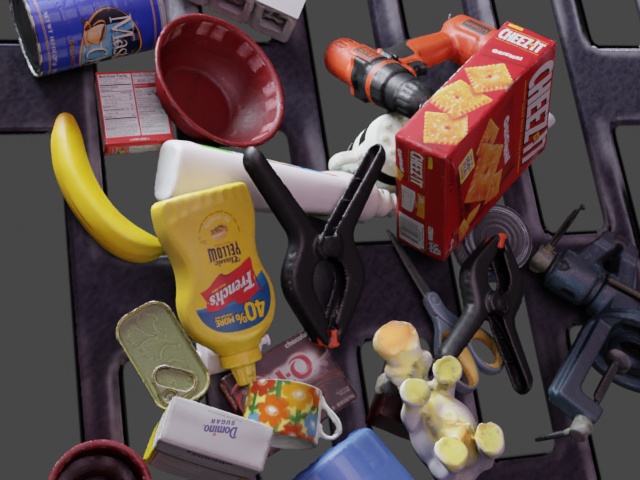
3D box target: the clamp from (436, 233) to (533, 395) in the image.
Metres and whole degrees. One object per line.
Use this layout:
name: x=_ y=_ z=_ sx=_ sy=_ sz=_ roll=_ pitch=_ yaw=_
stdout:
clamp: x=0.171 y=0.073 z=1.124 sx=0.120 sy=0.039 sz=0.171 roll=13 pitch=66 yaw=-35

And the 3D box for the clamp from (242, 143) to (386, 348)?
clamp: x=-0.007 y=0.001 z=1.058 sx=0.164 sy=0.036 sz=0.210 roll=3 pitch=88 yaw=-32

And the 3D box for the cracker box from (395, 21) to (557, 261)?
cracker box: x=0.167 y=-0.104 z=1.141 sx=0.072 sy=0.164 sz=0.213 roll=29 pitch=58 yaw=27

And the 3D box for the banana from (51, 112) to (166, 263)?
banana: x=-0.227 y=-0.043 z=1.099 sx=0.198 sy=0.037 sz=0.069 roll=49 pitch=48 yaw=5

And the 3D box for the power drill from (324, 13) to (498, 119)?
power drill: x=0.123 y=-0.196 z=1.200 sx=0.187 sy=0.057 sz=0.185 roll=-17 pitch=36 yaw=-27

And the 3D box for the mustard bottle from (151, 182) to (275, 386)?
mustard bottle: x=-0.094 y=0.046 z=1.026 sx=0.096 sy=0.058 sz=0.191 roll=-16 pitch=93 yaw=-30

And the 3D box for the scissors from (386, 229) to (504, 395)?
scissors: x=0.140 y=0.074 z=1.165 sx=0.096 sy=0.016 sz=0.202 roll=2 pitch=56 yaw=-33

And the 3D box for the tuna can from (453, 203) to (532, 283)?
tuna can: x=0.194 y=0.002 z=1.200 sx=0.086 sy=0.034 sz=0.086 roll=5 pitch=69 yaw=-14

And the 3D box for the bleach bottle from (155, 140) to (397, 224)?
bleach bottle: x=-0.041 y=-0.054 z=1.130 sx=0.250 sy=0.103 sz=0.068 roll=8 pitch=92 yaw=-20

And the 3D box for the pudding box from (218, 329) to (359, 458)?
pudding box: x=-0.033 y=0.153 z=1.075 sx=0.113 sy=0.039 sz=0.090 roll=-30 pitch=80 yaw=-23

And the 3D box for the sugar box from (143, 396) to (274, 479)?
sugar box: x=-0.104 y=0.187 z=0.965 sx=0.093 sy=0.176 sz=0.048 roll=19 pitch=66 yaw=-8

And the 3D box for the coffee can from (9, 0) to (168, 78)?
coffee can: x=-0.245 y=-0.238 z=1.129 sx=0.140 sy=0.103 sz=0.103 roll=-18 pitch=76 yaw=-21

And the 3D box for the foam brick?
foam brick: x=0.088 y=0.159 z=1.100 sx=0.053 sy=0.051 sz=0.078 roll=23 pitch=65 yaw=-7

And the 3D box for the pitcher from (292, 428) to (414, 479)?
pitcher: x=0.082 y=0.299 z=1.012 sx=0.145 sy=0.149 sz=0.243 roll=-38 pitch=79 yaw=0

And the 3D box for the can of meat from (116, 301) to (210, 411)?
can of meat: x=-0.149 y=0.117 z=1.026 sx=0.057 sy=0.084 sz=0.102 roll=-31 pitch=81 yaw=-12

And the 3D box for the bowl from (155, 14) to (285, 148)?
bowl: x=-0.118 y=-0.159 z=1.145 sx=0.161 sy=0.055 sz=0.162 roll=20 pitch=55 yaw=-32

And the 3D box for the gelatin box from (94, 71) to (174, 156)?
gelatin box: x=-0.200 y=-0.137 z=1.143 sx=0.073 sy=0.030 sz=0.089 roll=-6 pitch=69 yaw=-17

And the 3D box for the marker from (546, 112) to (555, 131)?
marker: x=0.236 y=-0.111 z=1.263 sx=0.020 sy=0.020 sz=0.121 roll=46 pitch=65 yaw=4

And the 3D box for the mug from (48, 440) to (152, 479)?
mug: x=-0.192 y=0.239 z=0.973 sx=0.117 sy=0.082 sz=0.093 roll=18 pitch=66 yaw=-9
